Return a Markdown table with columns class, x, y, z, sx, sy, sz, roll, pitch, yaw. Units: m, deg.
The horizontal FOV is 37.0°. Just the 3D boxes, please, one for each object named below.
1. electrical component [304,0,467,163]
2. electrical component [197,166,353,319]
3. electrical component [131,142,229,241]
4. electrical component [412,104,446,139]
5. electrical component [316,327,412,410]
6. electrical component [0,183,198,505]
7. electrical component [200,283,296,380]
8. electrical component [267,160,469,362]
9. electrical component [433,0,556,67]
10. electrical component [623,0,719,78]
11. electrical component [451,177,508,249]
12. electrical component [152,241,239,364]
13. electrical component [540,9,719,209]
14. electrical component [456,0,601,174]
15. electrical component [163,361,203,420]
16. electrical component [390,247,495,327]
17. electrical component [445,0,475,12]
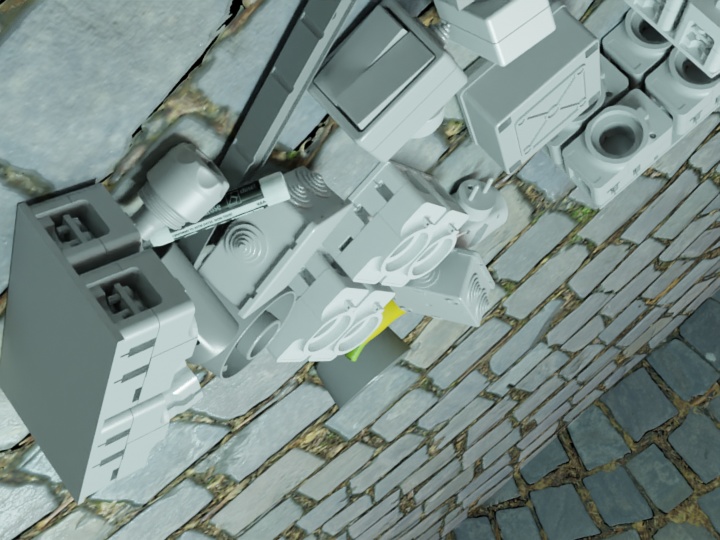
| class | x | y | z | sx | sy | sz | roll | pitch | yaw |
| --- | --- | --- | --- | --- | --- | --- | --- | --- | --- |
| electrical component | 0.020 | -0.128 | 0.697 | 0.096 | 0.061 | 0.061 | -44 | 159 | 9 |
| electrical component | -0.060 | -0.023 | 0.757 | 0.099 | 0.048 | 0.100 | -50 | 177 | 21 |
| electrical component | -0.115 | -0.045 | 0.658 | 0.062 | 0.043 | 0.043 | -43 | 159 | 8 |
| electrical component | 0.040 | -0.125 | 0.762 | 0.045 | 0.045 | 0.055 | -34 | 159 | -17 |
| electrical component | 0.005 | 0.100 | 1.130 | 0.099 | 0.064 | 0.099 | -35 | 159 | -16 |
| electrical component | -0.165 | 0.048 | 0.668 | 0.060 | 0.105 | 0.186 | -25 | 154 | -36 |
| electrical component | -0.100 | 0.037 | 0.854 | 0.099 | 0.064 | 0.099 | -49 | 168 | -14 |
| electrical component | 0.000 | 0.000 | 0.924 | 0.186 | 0.060 | 0.105 | -47 | 159 | 16 |
| electrical component | 0.081 | -0.184 | 0.698 | 0.047 | 0.066 | 0.076 | -37 | 131 | -10 |
| electrical component | 0.335 | -0.260 | 0.917 | 0.186 | 0.105 | 0.060 | -34 | 158 | -18 |
| electrical component | 0.104 | -0.058 | 1.010 | 0.077 | 0.043 | 0.079 | -27 | 157 | -32 |
| electrical component | -0.134 | 0.024 | 0.735 | 0.079 | 0.077 | 0.044 | -9 | -145 | 44 |
| electrical component | 0.250 | -0.161 | 0.969 | 0.186 | 0.105 | 0.060 | -41 | 159 | 1 |
| electrical component | 0.138 | -0.146 | 0.874 | 0.109 | 0.056 | 0.108 | -41 | 159 | 0 |
| electrical component | -0.162 | 0.090 | 0.831 | 0.057 | 0.058 | 0.078 | -37 | 159 | -18 |
| electrical component | 0.071 | 0.012 | 1.004 | 0.099 | 0.100 | 0.048 | 50 | 55 | -63 |
| electrical component | 0.085 | -0.215 | 0.627 | 0.121 | 0.079 | 0.063 | -36 | 137 | -12 |
